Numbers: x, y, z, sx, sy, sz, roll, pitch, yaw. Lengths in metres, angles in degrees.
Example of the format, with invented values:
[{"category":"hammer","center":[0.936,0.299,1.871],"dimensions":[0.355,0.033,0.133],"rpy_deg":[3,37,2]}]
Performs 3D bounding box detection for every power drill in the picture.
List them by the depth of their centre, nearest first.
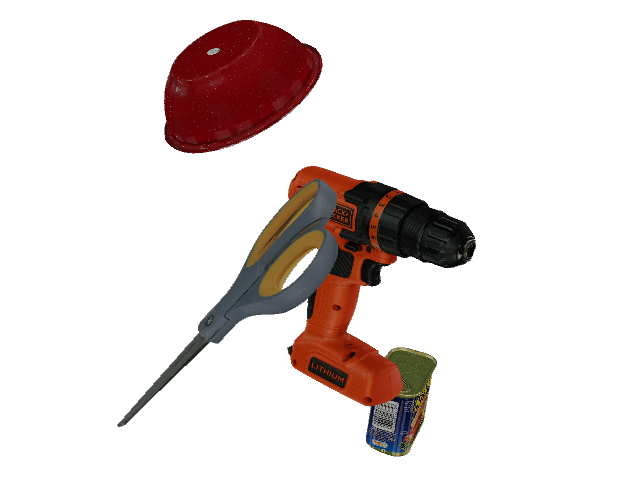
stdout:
[{"category":"power drill","center":[0.043,0.042,0.913],"dimensions":[0.185,0.188,0.057],"rpy_deg":[24,26,38]}]

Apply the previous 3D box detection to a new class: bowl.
[{"category":"bowl","center":[-0.082,-0.150,0.962],"dimensions":[0.162,0.055,0.162],"rpy_deg":[-20,35,15]}]

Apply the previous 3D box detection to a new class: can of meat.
[{"category":"can of meat","center":[0.090,0.183,1.209],"dimensions":[0.057,0.084,0.102],"rpy_deg":[14,24,16]}]

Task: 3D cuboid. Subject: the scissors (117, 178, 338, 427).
[{"category":"scissors","center":[-0.052,0.051,0.624],"dimensions":[0.016,0.202,0.096],"rpy_deg":[35,4,-24]}]
